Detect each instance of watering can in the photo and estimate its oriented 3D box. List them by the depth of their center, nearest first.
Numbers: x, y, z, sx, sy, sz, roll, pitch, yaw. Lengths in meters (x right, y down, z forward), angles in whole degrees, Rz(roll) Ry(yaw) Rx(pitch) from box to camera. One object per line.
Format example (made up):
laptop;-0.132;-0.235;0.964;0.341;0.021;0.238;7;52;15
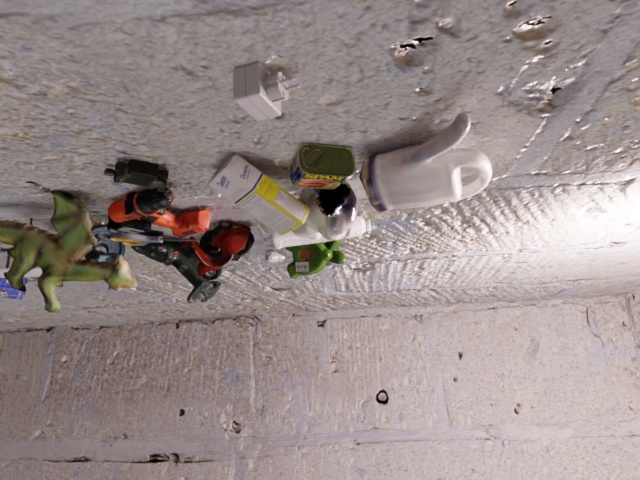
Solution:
watering can;0.173;-0.123;0.878;0.224;0.105;0.344;-7;-16;19

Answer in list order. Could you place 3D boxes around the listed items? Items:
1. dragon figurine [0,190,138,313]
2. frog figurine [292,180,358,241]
dragon figurine;-0.573;-0.006;1.091;0.408;0.240;0.124;41;16;-11
frog figurine;0.003;-0.052;1.037;0.124;0.139;0.156;-25;-24;-32
